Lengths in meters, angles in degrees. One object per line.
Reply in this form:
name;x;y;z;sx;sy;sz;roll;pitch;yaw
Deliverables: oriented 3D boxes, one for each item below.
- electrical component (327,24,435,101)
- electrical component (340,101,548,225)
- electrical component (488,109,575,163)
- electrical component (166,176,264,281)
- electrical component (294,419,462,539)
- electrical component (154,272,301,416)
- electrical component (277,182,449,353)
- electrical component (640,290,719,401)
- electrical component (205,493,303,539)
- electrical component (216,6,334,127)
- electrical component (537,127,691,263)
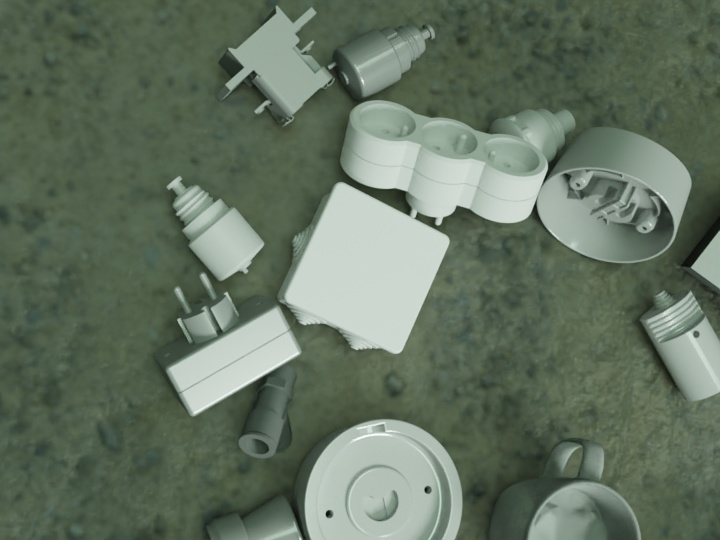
electrical component;0.017;-0.150;0.755;0.078;0.040;0.040;-31;94;-15
electrical component;0.053;-0.062;0.748;0.138;0.073;0.052;16;41;1
electrical component;0.128;-0.097;0.779;0.062;0.048;0.048;-28;94;-22
electrical component;-0.099;-0.029;0.716;0.040;0.040;0.078;-42;97;-13
electrical component;0.007;0.154;0.721;0.108;0.060;0.108;2;83;-18
electrical component;-0.095;0.039;0.702;0.083;0.047;0.075;-30;106;-15
electrical component;0.000;0.000;0.736;0.100;0.048;0.099;26;80;-12
electrical component;0.241;0.051;0.799;0.043;0.043;0.081;-32;95;-14
electrical component;-0.069;0.177;0.709;0.055;0.045;0.045;-18;91;-15
electrical component;-0.056;-0.137;0.734;0.081;0.042;0.063;-45;101;-12
electrical component;0.182;-0.053;0.765;0.099;0.099;0.064;33;73;-11
